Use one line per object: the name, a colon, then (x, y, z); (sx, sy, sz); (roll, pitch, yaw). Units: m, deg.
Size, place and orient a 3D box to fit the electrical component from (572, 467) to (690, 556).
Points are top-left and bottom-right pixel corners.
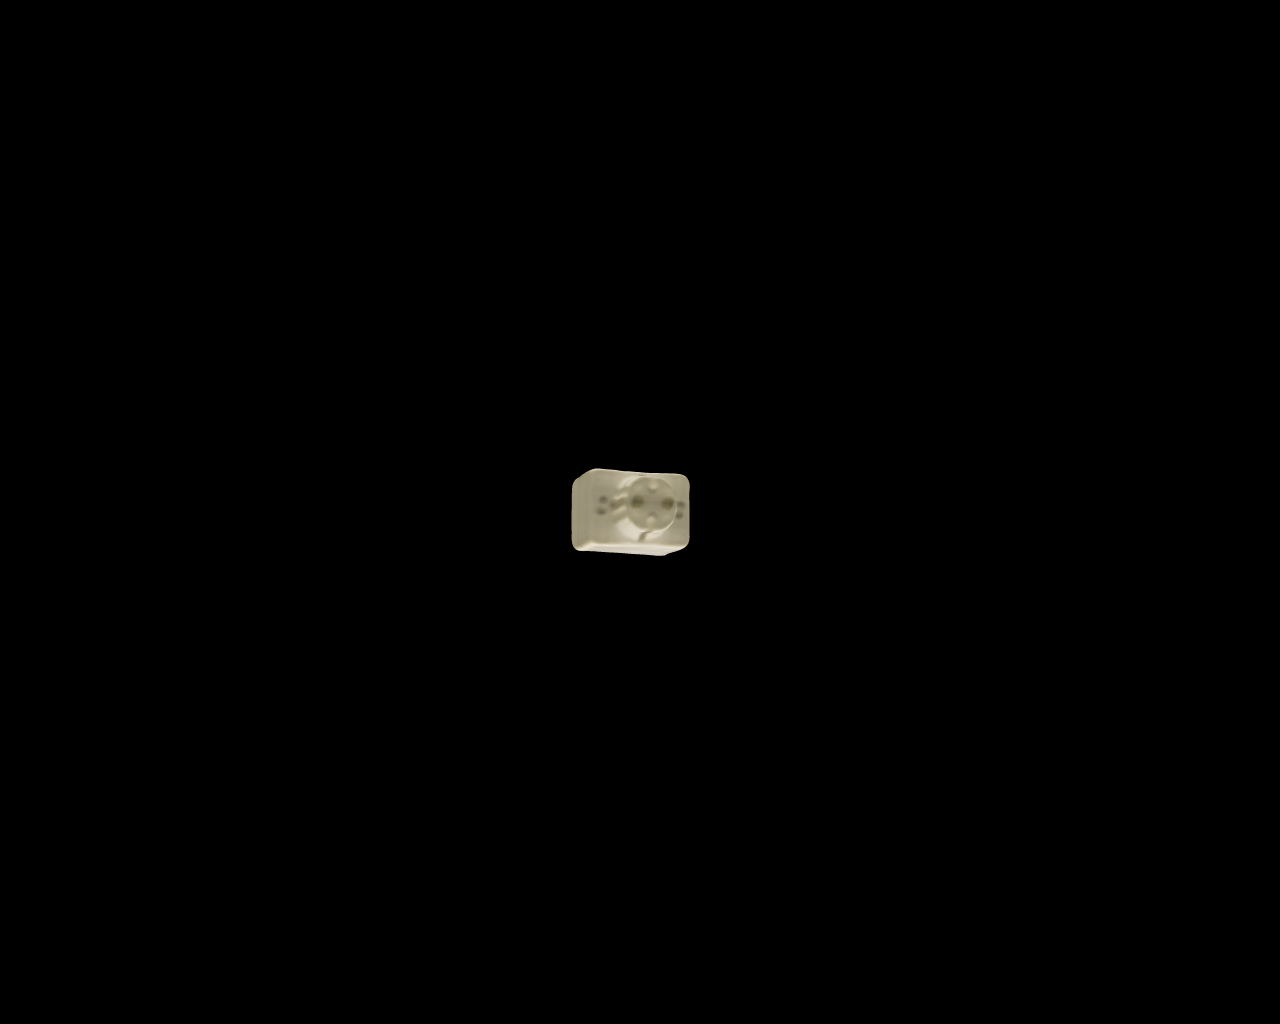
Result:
electrical component: (0.001, -0.003, 0.650); (0.066, 0.047, 0.076); (4, -11, -20)
